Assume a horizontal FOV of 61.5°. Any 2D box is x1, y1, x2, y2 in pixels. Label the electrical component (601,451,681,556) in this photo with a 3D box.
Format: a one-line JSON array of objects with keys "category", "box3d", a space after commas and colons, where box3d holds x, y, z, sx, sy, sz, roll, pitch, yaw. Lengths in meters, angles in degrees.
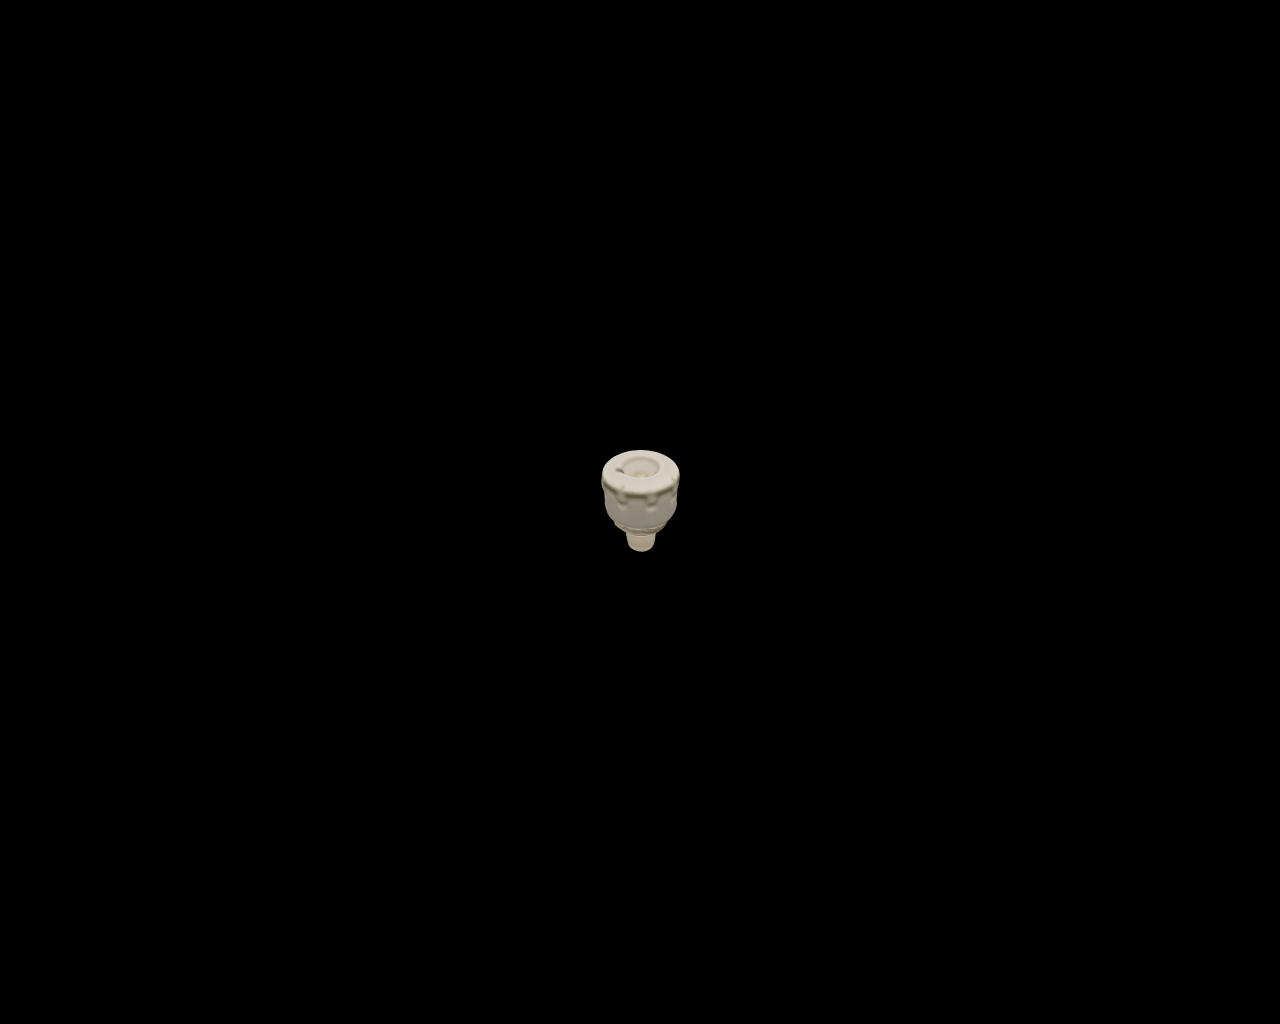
[{"category": "electrical component", "box3d": [0.001, -0.003, 0.650, 0.048, 0.062, 0.048, 0, 36, 0]}]
